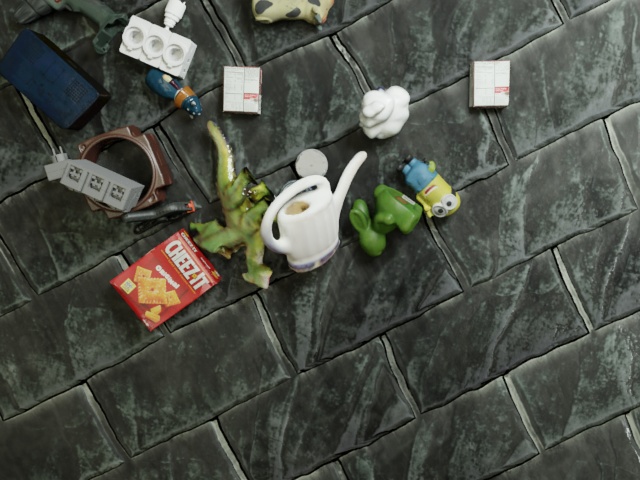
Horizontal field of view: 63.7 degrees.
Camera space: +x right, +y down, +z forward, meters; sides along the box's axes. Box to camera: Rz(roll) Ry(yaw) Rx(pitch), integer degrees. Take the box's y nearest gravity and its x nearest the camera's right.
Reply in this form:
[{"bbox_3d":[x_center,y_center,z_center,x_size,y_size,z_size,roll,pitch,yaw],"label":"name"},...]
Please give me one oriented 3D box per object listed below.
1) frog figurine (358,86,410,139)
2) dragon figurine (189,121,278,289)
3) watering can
[{"bbox_3d":[0.153,-0.301,1.204,0.137,0.161,0.122,-41,98,6],"label":"frog figurine"},{"bbox_3d":[-0.227,-0.064,1.269,0.241,0.123,0.411,-37,87,13],"label":"dragon figurine"},{"bbox_3d":[0.004,-0.062,1.241,0.352,0.105,0.219,-34,131,-30],"label":"watering can"}]
